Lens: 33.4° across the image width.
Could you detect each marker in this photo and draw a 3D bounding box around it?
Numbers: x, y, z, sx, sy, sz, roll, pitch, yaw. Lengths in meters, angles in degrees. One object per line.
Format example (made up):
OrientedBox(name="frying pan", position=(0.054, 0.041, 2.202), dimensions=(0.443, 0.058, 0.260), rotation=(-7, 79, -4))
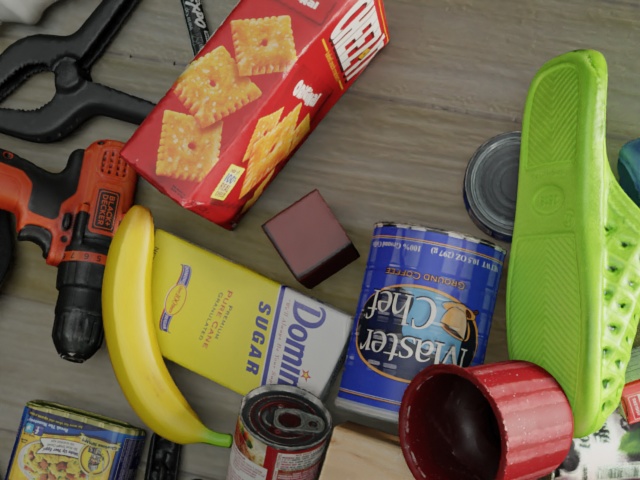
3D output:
OrientedBox(name="marker", position=(-0.106, -0.192, 0.900), dimensions=(0.020, 0.020, 0.121), rotation=(-16, 80, 6))

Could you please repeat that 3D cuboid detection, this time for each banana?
OrientedBox(name="banana", position=(-0.130, 0.075, 0.815), dimensions=(0.069, 0.037, 0.198), rotation=(-21, 88, -3))

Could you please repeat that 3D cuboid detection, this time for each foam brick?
OrientedBox(name="foam brick", position=(-0.005, 0.001, 0.829), dimensions=(0.051, 0.078, 0.053), rotation=(-34, 81, 1))

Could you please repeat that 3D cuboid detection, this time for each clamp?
OrientedBox(name="clamp", position=(-0.129, 0.230, 0.820), dimensions=(0.039, 0.120, 0.171), rotation=(20, 103, -18))
OrientedBox(name="clamp", position=(-0.204, -0.147, 0.899), dimensions=(0.210, 0.036, 0.164), rotation=(-10, 81, 7))

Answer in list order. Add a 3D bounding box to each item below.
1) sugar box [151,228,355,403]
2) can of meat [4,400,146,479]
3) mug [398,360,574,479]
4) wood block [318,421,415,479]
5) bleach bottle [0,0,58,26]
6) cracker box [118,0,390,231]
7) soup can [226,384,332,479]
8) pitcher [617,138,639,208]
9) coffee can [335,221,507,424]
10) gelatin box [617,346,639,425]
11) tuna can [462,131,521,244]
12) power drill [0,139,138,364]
OrientedBox(name="sugar box", position=(-0.066, 0.068, 0.844), dimensions=(0.176, 0.048, 0.093), rotation=(23, 90, 13))
OrientedBox(name="can of meat", position=(-0.195, 0.178, 0.843), dimensions=(0.102, 0.057, 0.084), rotation=(13, 83, 10))
OrientedBox(name="mug", position=(0.115, 0.135, 0.704), dimensions=(0.093, 0.081, 0.117), rotation=(-25, 74, 47))
OrientedBox(name="wood block", position=(0.101, 0.207, 0.778), dimensions=(0.206, 0.090, 0.090), rotation=(16, 86, 10))
OrientedBox(name="bleach bottle", position=(-0.194, -0.259, 0.901), dimensions=(0.251, 0.068, 0.102), rotation=(-40, 77, 4))
OrientedBox(name="cracker box", position=(-0.040, -0.112, 0.806), dimensions=(0.072, 0.164, 0.213), rotation=(39, 89, 9))
OrientedBox(name="soup can", position=(-0.034, 0.167, 0.792), dimensions=(0.068, 0.068, 0.102), rotation=(19, 122, 10))
OrientedBox(name="pitcher", position=(0.347, -0.048, 0.755), dimensions=(0.243, 0.149, 0.145), rotation=(-19, 93, 9))
OrientedBox(name="coffee can", position=(0.075, 0.066, 0.795), dimensions=(0.103, 0.102, 0.140), rotation=(12, 84, 10))
OrientedBox(name="gelatin box", position=(0.245, 0.099, 0.772), dimensions=(0.073, 0.089, 0.030), rotation=(-18, 96, 5))
OrientedBox(name="tuna can", position=(0.155, -0.041, 0.833), dimensions=(0.086, 0.033, 0.086), rotation=(-1, 82, 8))
OrientedBox(name="power drill", position=(-0.242, -0.008, 0.834), dimensions=(0.187, 0.057, 0.184), rotation=(15, 69, -20))
